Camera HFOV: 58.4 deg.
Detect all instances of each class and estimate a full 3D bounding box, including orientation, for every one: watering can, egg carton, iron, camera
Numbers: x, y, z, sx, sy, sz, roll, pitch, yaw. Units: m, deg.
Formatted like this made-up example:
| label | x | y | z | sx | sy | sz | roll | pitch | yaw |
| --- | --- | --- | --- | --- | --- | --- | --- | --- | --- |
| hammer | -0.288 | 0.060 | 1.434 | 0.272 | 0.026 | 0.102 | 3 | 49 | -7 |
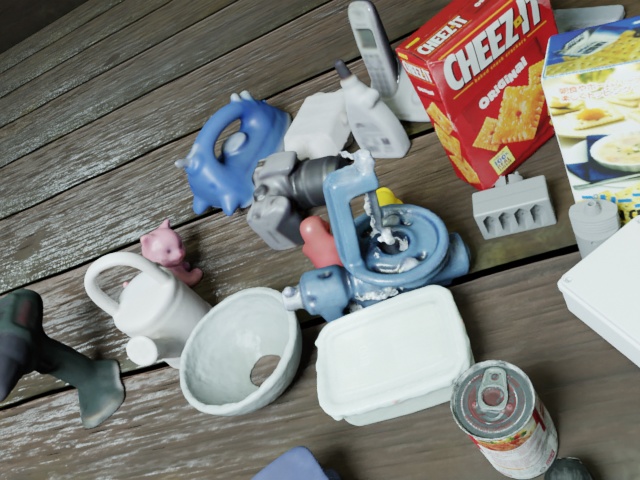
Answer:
| label | x | y | z | sx | sy | sz | roll | pitch | yaw |
| --- | --- | --- | --- | --- | --- | --- | --- | --- | --- |
| watering can | -0.221 | 0.089 | 0.757 | 0.101 | 0.195 | 0.172 | -44 | 41 | -6 |
| egg carton | 0.008 | -0.180 | 0.930 | 0.107 | 0.070 | 0.150 | 2 | 55 | 37 |
| iron | -0.142 | -0.168 | 0.972 | 0.118 | 0.142 | 0.258 | 4 | 56 | 38 |
| camera | -0.028 | -0.075 | 0.838 | 0.136 | 0.101 | 0.143 | -10 | 49 | 29 |

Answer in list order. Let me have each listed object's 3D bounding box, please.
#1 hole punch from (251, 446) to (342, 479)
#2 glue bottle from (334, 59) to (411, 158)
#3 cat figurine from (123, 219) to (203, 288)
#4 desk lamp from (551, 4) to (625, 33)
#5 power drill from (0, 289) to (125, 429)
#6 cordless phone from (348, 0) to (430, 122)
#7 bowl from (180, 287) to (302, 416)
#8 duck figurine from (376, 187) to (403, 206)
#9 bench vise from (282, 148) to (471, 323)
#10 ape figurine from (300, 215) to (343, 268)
| label | x | y | z | sx | sy | sz | roll | pitch | yaw |
| --- | --- | --- | --- | --- | --- | --- | --- | --- | --- |
| hole punch | -0.017 | 0.264 | 0.532 | 0.109 | 0.091 | 0.100 | -41 | 41 | -2 |
| glue bottle | 0.065 | -0.187 | 0.817 | 0.077 | 0.174 | 0.037 | 9 | 59 | 40 |
| cat figurine | -0.248 | 0.037 | 0.882 | 0.067 | 0.118 | 0.128 | 20 | 67 | 45 |
| desk lamp | 0.286 | -0.361 | 0.784 | 0.202 | 0.214 | 0.118 | 12 | 61 | 42 |
| power drill | -0.368 | 0.170 | 0.779 | 0.075 | 0.209 | 0.228 | -40 | 41 | -1 |
| cordless phone | 0.117 | -0.266 | 0.842 | 0.147 | 0.186 | 0.094 | 17 | 65 | 43 |
| bowl | -0.084 | 0.145 | 0.699 | 0.167 | 0.075 | 0.167 | -19 | 44 | 21 |
| duck figurine | 0.089 | -0.020 | 0.716 | 0.077 | 0.086 | 0.104 | -21 | 44 | 19 |
| bench vise | 0.043 | 0.016 | 0.614 | 0.207 | 0.220 | 0.121 | -40 | 41 | -2 |
| ape figurine | 0.007 | 0.003 | 0.750 | 0.077 | 0.092 | 0.076 | -8 | 50 | 30 |
